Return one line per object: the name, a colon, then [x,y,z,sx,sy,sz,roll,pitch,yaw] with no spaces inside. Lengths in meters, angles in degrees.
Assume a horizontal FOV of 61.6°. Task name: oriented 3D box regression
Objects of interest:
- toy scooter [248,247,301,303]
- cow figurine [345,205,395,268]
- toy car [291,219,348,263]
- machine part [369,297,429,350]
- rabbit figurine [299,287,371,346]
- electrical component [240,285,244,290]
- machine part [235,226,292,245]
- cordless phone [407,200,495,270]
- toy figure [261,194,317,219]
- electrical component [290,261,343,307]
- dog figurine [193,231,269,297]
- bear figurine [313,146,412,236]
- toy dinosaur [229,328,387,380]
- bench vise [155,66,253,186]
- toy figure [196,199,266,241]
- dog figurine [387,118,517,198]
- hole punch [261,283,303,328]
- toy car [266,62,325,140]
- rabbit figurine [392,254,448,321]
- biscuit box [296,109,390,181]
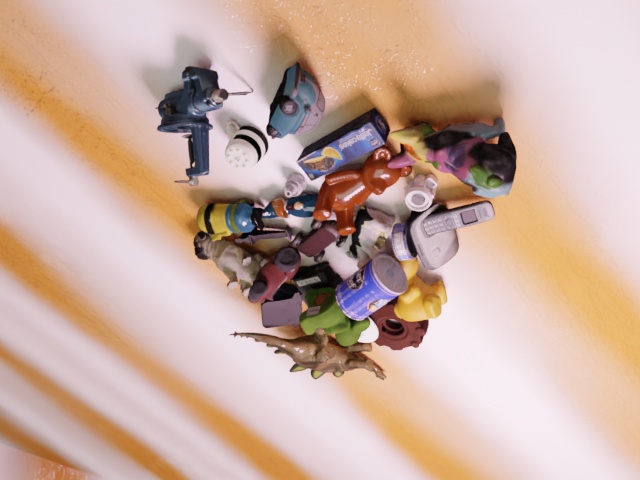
toy scooter: [-0.120,0.102,1.385,0.075,0.184,0.135,37,154,11]
cow figurine: [0.104,-0.001,1.264,0.098,0.068,0.167,29,129,5]
toy car: [-0.003,-0.004,1.297,0.089,0.053,0.202,33,154,-9]
machine part: [0.194,0.218,1.416,0.180,0.056,0.179,12,130,14]
rabbit figurine: [0.055,0.194,1.351,0.159,0.121,0.170,-23,126,24]
electrical component: [-0.192,0.118,1.511,0.063,0.021,0.094,27,133,0]
machine part: [-0.138,-0.012,1.355,0.139,0.084,0.039,-3,100,13]
cordless phone: [0.294,-0.019,1.167,0.184,0.089,0.146,-13,121,25]
toy figure: [-0.067,-0.077,1.276,0.155,0.058,0.064,-3,149,20]
electrical component: [0.003,0.127,1.417,0.115,0.058,0.134,-14,121,32]
dog figurine: [-0.233,0.047,1.440,0.191,0.121,0.172,38,179,34]
bear figurine: [0.093,-0.107,1.148,0.196,0.132,0.120,-18,144,37]
toy dinosaur: [-0.017,0.319,1.519,0.471,0.105,0.198,26,137,-19]
bench vise: [-0.265,-0.238,1.154,0.224,0.129,0.240,-1,95,31]
toy figure: [-0.223,-0.057,1.341,0.180,0.082,0.089,-4,123,28]
dog figurine: [0.240,-0.158,1.016,0.219,0.192,0.108,-1,135,3]
hole punch: [-0.108,0.175,1.494,0.116,0.092,0.142,-3,128,-8]
toy car: [-0.043,-0.265,1.087,0.103,0.109,0.161,16,143,-15]
rabbit figurine: [0.213,0.100,1.295,0.162,0.122,0.173,-9,110,39]
biscuit box: [0.047,-0.197,1.130,0.203,0.063,0.059,-23,117,35]
